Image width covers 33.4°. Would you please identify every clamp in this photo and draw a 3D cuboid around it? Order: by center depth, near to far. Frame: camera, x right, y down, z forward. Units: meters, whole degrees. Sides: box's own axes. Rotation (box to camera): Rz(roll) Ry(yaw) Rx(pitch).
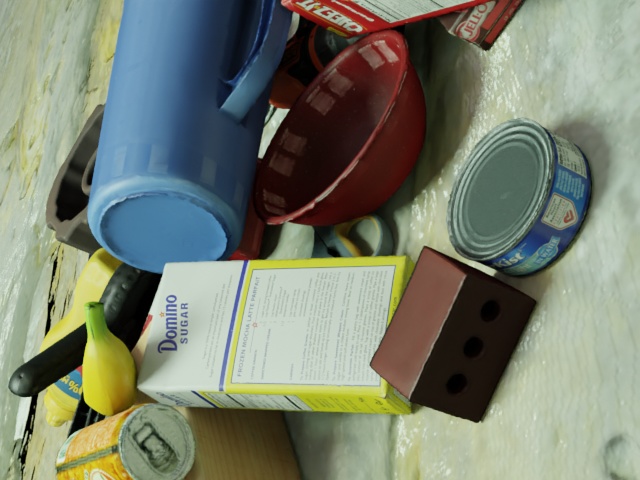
[{"bbox_3d":[-0.175,0.085,0.913,0.209,0.036,0.164,-55,-20,-30],"label":"clamp"}]

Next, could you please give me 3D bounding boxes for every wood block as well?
[{"bbox_3d":[-0.081,0.151,0.759,0.090,0.090,0.206,-56,29,20],"label":"wood block"}]

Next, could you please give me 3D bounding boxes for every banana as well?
[{"bbox_3d":[-0.148,0.089,0.749,0.198,0.037,0.069,137,131,-73],"label":"banana"}]

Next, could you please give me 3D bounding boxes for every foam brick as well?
[{"bbox_3d":[0.074,0.052,0.595,0.078,0.052,0.051,-66,27,5],"label":"foam brick"}]

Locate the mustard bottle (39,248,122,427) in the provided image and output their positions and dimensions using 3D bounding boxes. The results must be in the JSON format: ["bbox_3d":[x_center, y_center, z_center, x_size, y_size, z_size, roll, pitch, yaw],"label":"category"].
[{"bbox_3d":[-0.215,0.106,1.023,0.192,0.096,0.058,-56,8,22],"label":"mustard bottle"}]

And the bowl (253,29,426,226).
[{"bbox_3d":[0.023,-0.067,0.751,0.162,0.055,0.162,-41,29,28],"label":"bowl"}]

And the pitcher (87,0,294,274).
[{"bbox_3d":[-0.093,-0.103,0.793,0.149,0.145,0.242,91,-178,-52],"label":"pitcher"}]

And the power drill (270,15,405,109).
[{"bbox_3d":[0.020,-0.212,0.878,0.185,0.057,0.187,-18,55,56],"label":"power drill"}]

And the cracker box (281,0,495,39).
[{"bbox_3d":[0.078,-0.228,0.688,0.214,0.072,0.164,1,70,59],"label":"cracker box"}]

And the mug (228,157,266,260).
[{"bbox_3d":[-0.092,-0.029,0.889,0.093,0.117,0.081,0,73,37],"label":"mug"}]

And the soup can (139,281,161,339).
[{"bbox_3d":[-0.113,0.074,0.895,0.069,0.068,0.102,8,78,62],"label":"soup can"}]

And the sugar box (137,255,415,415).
[{"bbox_3d":[-0.025,0.061,0.683,0.176,0.048,0.093,-3,63,27],"label":"sugar box"}]

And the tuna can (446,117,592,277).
[{"bbox_3d":[0.111,-0.023,0.602,0.086,0.033,0.086,-41,38,41],"label":"tuna can"}]

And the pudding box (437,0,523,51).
[{"bbox_3d":[0.108,-0.195,0.728,0.090,0.039,0.113,-54,31,24],"label":"pudding box"}]

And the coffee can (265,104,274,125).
[{"bbox_3d":[-0.100,-0.173,1.014,0.103,0.102,0.140,-49,33,32],"label":"coffee can"}]

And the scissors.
[{"bbox_3d":[-0.005,0.001,0.809,0.096,0.016,0.202,-63,28,0],"label":"scissors"}]
